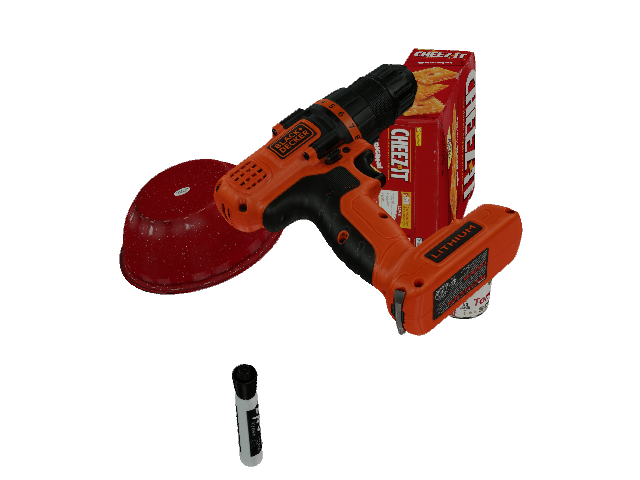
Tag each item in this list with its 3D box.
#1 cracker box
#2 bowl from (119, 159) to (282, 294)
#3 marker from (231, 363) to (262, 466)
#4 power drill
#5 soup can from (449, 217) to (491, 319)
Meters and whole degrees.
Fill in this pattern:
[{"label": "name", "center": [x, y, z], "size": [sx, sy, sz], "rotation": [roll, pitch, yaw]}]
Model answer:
[{"label": "cracker box", "center": [0.101, -0.075, 1.015], "size": [0.072, 0.164, 0.213], "rotation": [5, 27, 15]}, {"label": "bowl", "center": [-0.114, -0.025, 0.955], "size": [0.162, 0.055, 0.162], "rotation": [-13, 36, 10]}, {"label": "marker", "center": [-0.056, 0.136, 0.829], "size": [0.020, 0.020, 0.121], "rotation": [0, -43, 0]}, {"label": "power drill", "center": [0.046, -0.035, 0.744], "size": [0.184, 0.057, 0.188], "rotation": [-39, 57, -19]}, {"label": "soup can", "center": [0.168, 0.034, 1.250], "size": [0.068, 0.102, 0.068], "rotation": [0, 38, 0]}]
